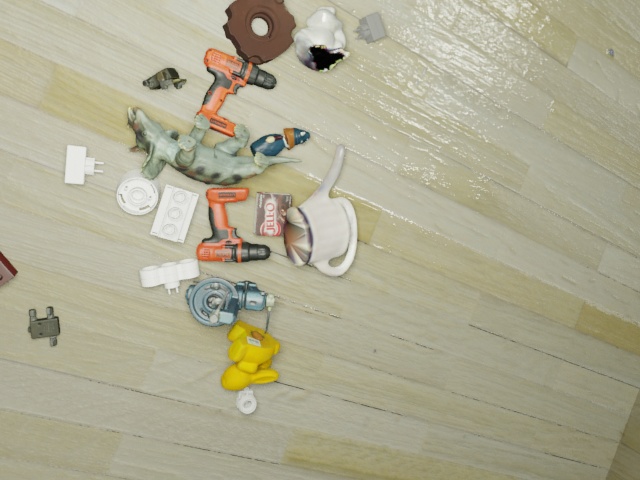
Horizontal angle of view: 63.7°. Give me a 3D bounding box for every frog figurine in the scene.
[{"bbox_3d":[-0.002,-0.514,1.311,0.137,0.120,0.162,-7,64,-12],"label":"frog figurine"}]

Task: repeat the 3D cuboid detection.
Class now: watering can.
[{"bbox_3d":[0.004,-0.067,1.340,0.226,0.104,0.345,-13,100,-39],"label":"watering can"}]
